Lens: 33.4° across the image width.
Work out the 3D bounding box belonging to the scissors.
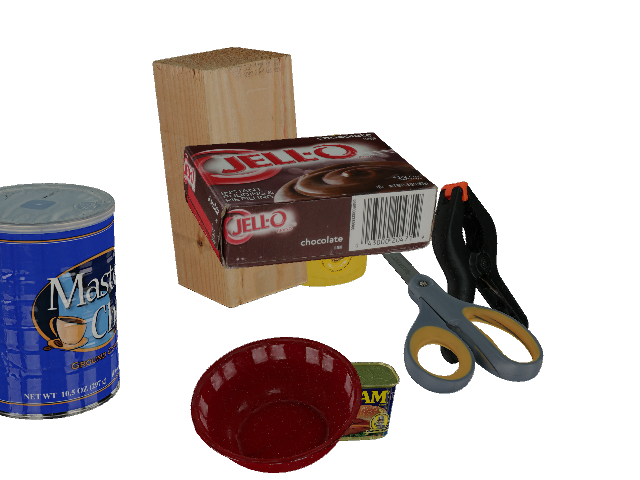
[{"bbox_3d":[0.061,0.044,0.729,0.096,0.016,0.202,-24,40,-32],"label":"scissors"}]

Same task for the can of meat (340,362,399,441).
[{"bbox_3d":[0.042,0.204,1.347,0.102,0.084,0.057,1,23,-16],"label":"can of meat"}]

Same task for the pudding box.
[{"bbox_3d":[-0.008,-0.024,0.556,0.113,0.039,0.090,-4,25,-18],"label":"pudding box"}]

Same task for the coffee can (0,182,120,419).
[{"bbox_3d":[-0.195,0.040,0.751,0.103,0.140,0.103,2,18,-1],"label":"coffee can"}]

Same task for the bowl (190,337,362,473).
[{"bbox_3d":[-0.039,0.165,1.009,0.162,0.055,0.162,-5,38,4],"label":"bowl"}]

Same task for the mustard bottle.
[{"bbox_3d":[0.015,-0.039,1.309,0.096,0.192,0.058,-7,30,-20],"label":"mustard bottle"}]

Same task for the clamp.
[{"bbox_3d":[0.140,0.033,1.028,0.039,0.171,0.120,-15,9,43],"label":"clamp"}]

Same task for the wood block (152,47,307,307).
[{"bbox_3d":[-0.078,-0.059,0.940,0.090,0.206,0.091,-18,24,-35],"label":"wood block"}]
